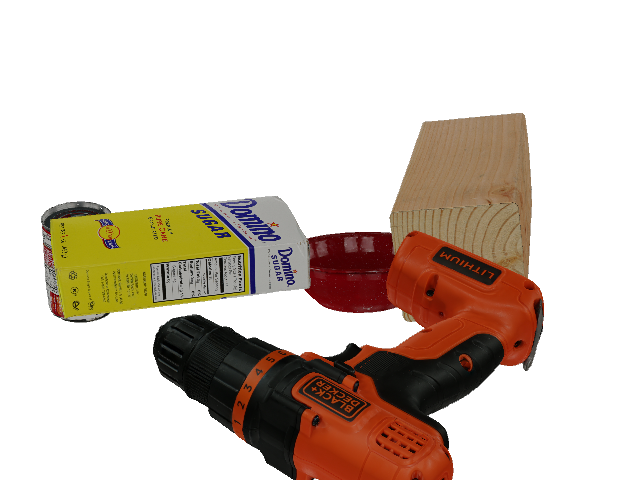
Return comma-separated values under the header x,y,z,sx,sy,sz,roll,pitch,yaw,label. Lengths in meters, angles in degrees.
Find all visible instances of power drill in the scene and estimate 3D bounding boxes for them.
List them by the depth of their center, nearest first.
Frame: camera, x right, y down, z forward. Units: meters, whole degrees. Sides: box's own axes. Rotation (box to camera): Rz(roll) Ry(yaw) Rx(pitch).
x,y,z,sx,sy,sz,roll,pitch,yaw,label
0.025,0.062,0.601,0.185,0.057,0.187,27,41,28,power drill

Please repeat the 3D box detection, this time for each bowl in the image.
x,y,z,sx,sy,sz,roll,pitch,yaw,label
0.043,0.035,1.096,0.162,0.055,0.162,-2,13,0,bowl

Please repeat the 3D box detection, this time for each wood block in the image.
x,y,z,sx,sy,sz,roll,pitch,yaw,label
0.117,-0.024,0.838,0.091,0.090,0.206,-3,23,13,wood block

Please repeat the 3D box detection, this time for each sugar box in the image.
x,y,z,sx,sy,sz,roll,pitch,yaw,label
-0.103,0.009,0.773,0.176,0.048,0.093,-9,26,-13,sugar box

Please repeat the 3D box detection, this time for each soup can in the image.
x,y,z,sx,sy,sz,roll,pitch,yaw,label
-0.239,0.022,1.058,0.068,0.102,0.068,2,28,-1,soup can
